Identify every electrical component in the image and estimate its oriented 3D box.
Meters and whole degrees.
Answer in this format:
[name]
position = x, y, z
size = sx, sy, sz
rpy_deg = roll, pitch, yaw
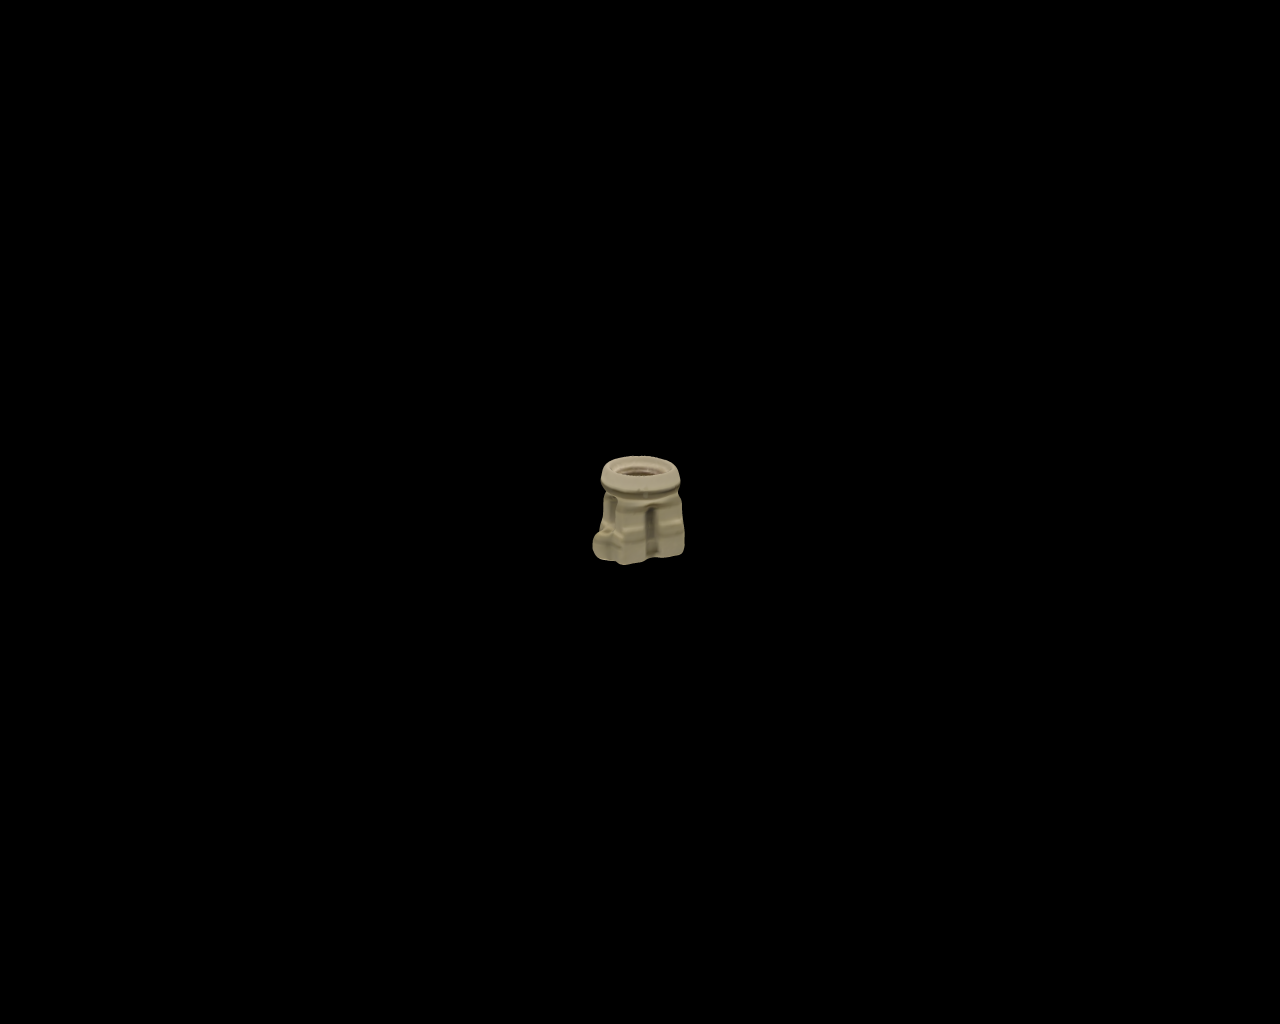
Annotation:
[electrical component]
position = 0.001, -0.003, 0.650
size = 0.066, 0.055, 0.048
rpy_deg = -10, 24, -22
